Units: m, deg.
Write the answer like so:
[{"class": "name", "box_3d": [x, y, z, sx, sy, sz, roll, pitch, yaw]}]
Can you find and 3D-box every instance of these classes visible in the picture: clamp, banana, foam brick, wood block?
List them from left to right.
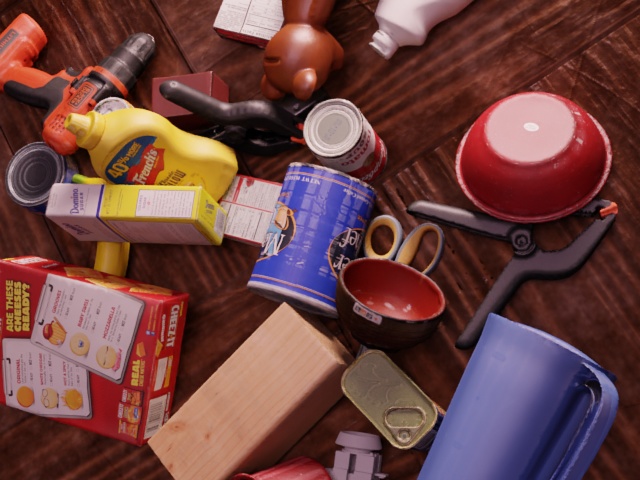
[{"class": "banana", "box_3d": [-0.253, 0.007, 1.253, 0.070, 0.037, 0.198, -19, 67, 33]}, {"class": "foam brick", "box_3d": [-0.153, -0.162, 1.255, 0.078, 0.051, 0.053, -3, 75, 18]}, {"class": "clamp", "box_3d": [-0.100, -0.134, 1.197, 0.171, 0.120, 0.039, -1, 61, 8]}, {"class": "wood block", "box_3d": [-0.064, 0.173, 1.106, 0.206, 0.090, 0.090, -46, 65, 5]}, {"class": "clamp", "box_3d": [0.200, -0.003, 1.101, 0.210, 0.036, 0.164, -28, 77, 7]}]

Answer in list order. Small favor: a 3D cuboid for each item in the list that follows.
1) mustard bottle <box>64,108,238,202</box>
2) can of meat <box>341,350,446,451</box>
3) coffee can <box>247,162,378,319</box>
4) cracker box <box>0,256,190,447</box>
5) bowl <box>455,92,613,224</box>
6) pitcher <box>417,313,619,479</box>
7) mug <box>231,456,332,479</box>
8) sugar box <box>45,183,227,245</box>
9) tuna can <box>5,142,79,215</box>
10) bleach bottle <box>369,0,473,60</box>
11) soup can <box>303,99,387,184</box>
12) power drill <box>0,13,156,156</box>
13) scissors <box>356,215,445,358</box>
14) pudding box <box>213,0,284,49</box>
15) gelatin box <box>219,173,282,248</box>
[{"class": "mustard bottle", "box_3d": [-0.191, -0.094, 1.168, 0.096, 0.191, 0.058, -43, 41, 30]}, {"class": "can of meat", "box_3d": [0.078, 0.165, 1.072, 0.057, 0.084, 0.102, -46, 67, 1]}, {"class": "coffee can", "box_3d": [-0.007, 0.001, 1.135, 0.103, 0.102, 0.140, 15, 81, 21]}, {"class": "cracker box", "box_3d": [-0.261, 0.118, 1.185, 0.214, 0.072, 0.164, 12, 98, 21]}, {"class": "bowl", "box_3d": [0.216, -0.098, 1.090, 0.162, 0.055, 0.162, -7, 56, 11]}, {"class": "pitcher", "box_3d": [0.174, 0.203, 1.003, 0.145, 0.149, 0.243, 26, 88, 16]}, {"class": "mug", "box_3d": [-0.042, 0.270, 1.077, 0.117, 0.081, 0.093, -28, 79, 50]}, {"class": "sugar box", "box_3d": [-0.200, -0.028, 1.173, 0.176, 0.093, 0.048, 5, 73, 15]}, {"class": "tuna can", "box_3d": [-0.340, -0.076, 1.303, 0.086, 0.033, 0.086, -5, 74, 17]}, {"class": "bleach bottle", "box_3d": [0.152, -0.302, 1.189, 0.103, 0.068, 0.251, 42, 93, 25]}, {"class": "soup can", "box_3d": [0.028, -0.104, 1.152, 0.069, 0.102, 0.068, -5, 74, 17]}, {"class": "power drill", "box_3d": [-0.315, -0.209, 1.311, 0.188, 0.057, 0.184, 29, 71, 26]}, {"class": "scissors", "box_3d": [0.055, 0.058, 1.145, 0.096, 0.016, 0.202, 36, 88, 21]}, {"class": "pudding box", "box_3d": [-0.065, -0.285, 1.268, 0.090, 0.039, 0.113, 18, 84, 20]}, {"class": "gelatin box", "box_3d": [-0.072, -0.031, 1.205, 0.089, 0.030, 0.073, 14, 81, 23]}]
